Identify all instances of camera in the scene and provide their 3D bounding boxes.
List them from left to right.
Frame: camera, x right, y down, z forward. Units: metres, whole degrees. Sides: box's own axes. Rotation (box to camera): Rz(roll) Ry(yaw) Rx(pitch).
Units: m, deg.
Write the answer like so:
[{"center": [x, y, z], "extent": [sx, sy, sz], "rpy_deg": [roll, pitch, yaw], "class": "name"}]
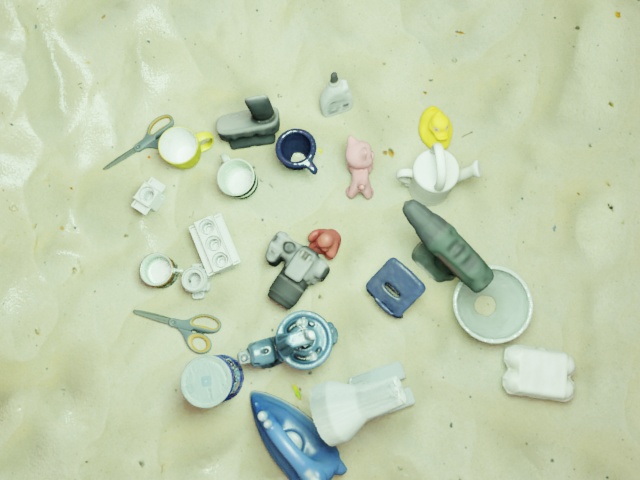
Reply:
[{"center": [-0.068, 0.071, 1.249], "extent": [0.143, 0.101, 0.137], "rpy_deg": [33, 82, 8], "class": "camera"}]

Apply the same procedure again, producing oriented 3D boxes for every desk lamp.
[{"center": [0.088, 0.316, 1.138], "extent": [0.203, 0.213, 0.118], "rpy_deg": [-20, 79, -1], "class": "desk lamp"}]

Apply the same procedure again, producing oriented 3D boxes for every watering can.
[{"center": [0.255, -0.148, 1.229], "extent": [0.173, 0.194, 0.101], "rpy_deg": [-24, 79, -2], "class": "watering can"}]

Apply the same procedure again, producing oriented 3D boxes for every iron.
[{"center": [-0.065, 0.410, 1.164], "extent": [0.119, 0.141, 0.258], "rpy_deg": [-44, 81, -6], "class": "iron"}]

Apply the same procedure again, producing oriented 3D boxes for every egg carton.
[{"center": [0.458, 0.279, 1.203], "extent": [0.150, 0.069, 0.107], "rpy_deg": [6, 80, 4], "class": "egg carton"}]

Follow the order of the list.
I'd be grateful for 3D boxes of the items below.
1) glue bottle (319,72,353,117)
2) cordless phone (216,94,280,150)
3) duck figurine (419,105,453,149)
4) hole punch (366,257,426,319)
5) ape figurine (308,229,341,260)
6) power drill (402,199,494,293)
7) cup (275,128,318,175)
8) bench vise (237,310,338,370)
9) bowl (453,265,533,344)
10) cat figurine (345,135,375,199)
[{"center": [0.035, -0.332, 1.284], "extent": [0.078, 0.173, 0.037], "rpy_deg": [-17, 79, 0], "class": "glue bottle"}, {"center": [-0.167, -0.279, 1.276], "extent": [0.147, 0.185, 0.094], "rpy_deg": [-13, 79, 0], "class": "cordless phone"}, {"center": [0.268, -0.264, 1.306], "extent": [0.077, 0.086, 0.104], "rpy_deg": [-12, 79, 0], "class": "duck figurine"}, {"center": [0.163, 0.106, 1.238], "extent": [0.108, 0.091, 0.101], "rpy_deg": [43, 84, 9], "class": "hole punch"}, {"center": [0.012, 0.005, 1.263], "extent": [0.076, 0.092, 0.078], "rpy_deg": [-27, 79, -3], "class": "ape figurine"}, {"center": [0.251, 0.021, 1.190], "extent": [0.229, 0.208, 0.076], "rpy_deg": [42, 84, 9], "class": "power drill"}, {"center": [-0.042, -0.186, 1.299], "extent": [0.092, 0.095, 0.117], "rpy_deg": [-39, 80, -5], "class": "cup"}, {"center": [-0.063, 0.223, 1.159], "extent": [0.207, 0.220, 0.121], "rpy_deg": [-34, 79, -4], "class": "bench vise"}, {"center": [0.365, 0.140, 1.231], "extent": [0.167, 0.075, 0.167], "rpy_deg": [0, 79, 2], "class": "bowl"}, {"center": [0.089, -0.165, 1.278], "extent": [0.067, 0.118, 0.128], "rpy_deg": [-2, 79, 2], "class": "cat figurine"}]
